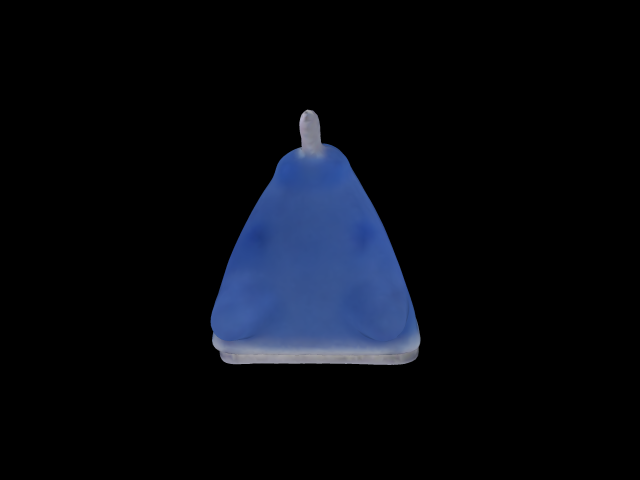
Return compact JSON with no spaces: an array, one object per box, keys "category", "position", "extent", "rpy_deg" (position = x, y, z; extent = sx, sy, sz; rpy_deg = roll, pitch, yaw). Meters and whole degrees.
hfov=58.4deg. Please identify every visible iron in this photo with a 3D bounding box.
[{"category":"iron","position":[0.004,0.001,0.400],"extent":[0.118,0.141,0.258],"rpy_deg":[0,2,4]}]
